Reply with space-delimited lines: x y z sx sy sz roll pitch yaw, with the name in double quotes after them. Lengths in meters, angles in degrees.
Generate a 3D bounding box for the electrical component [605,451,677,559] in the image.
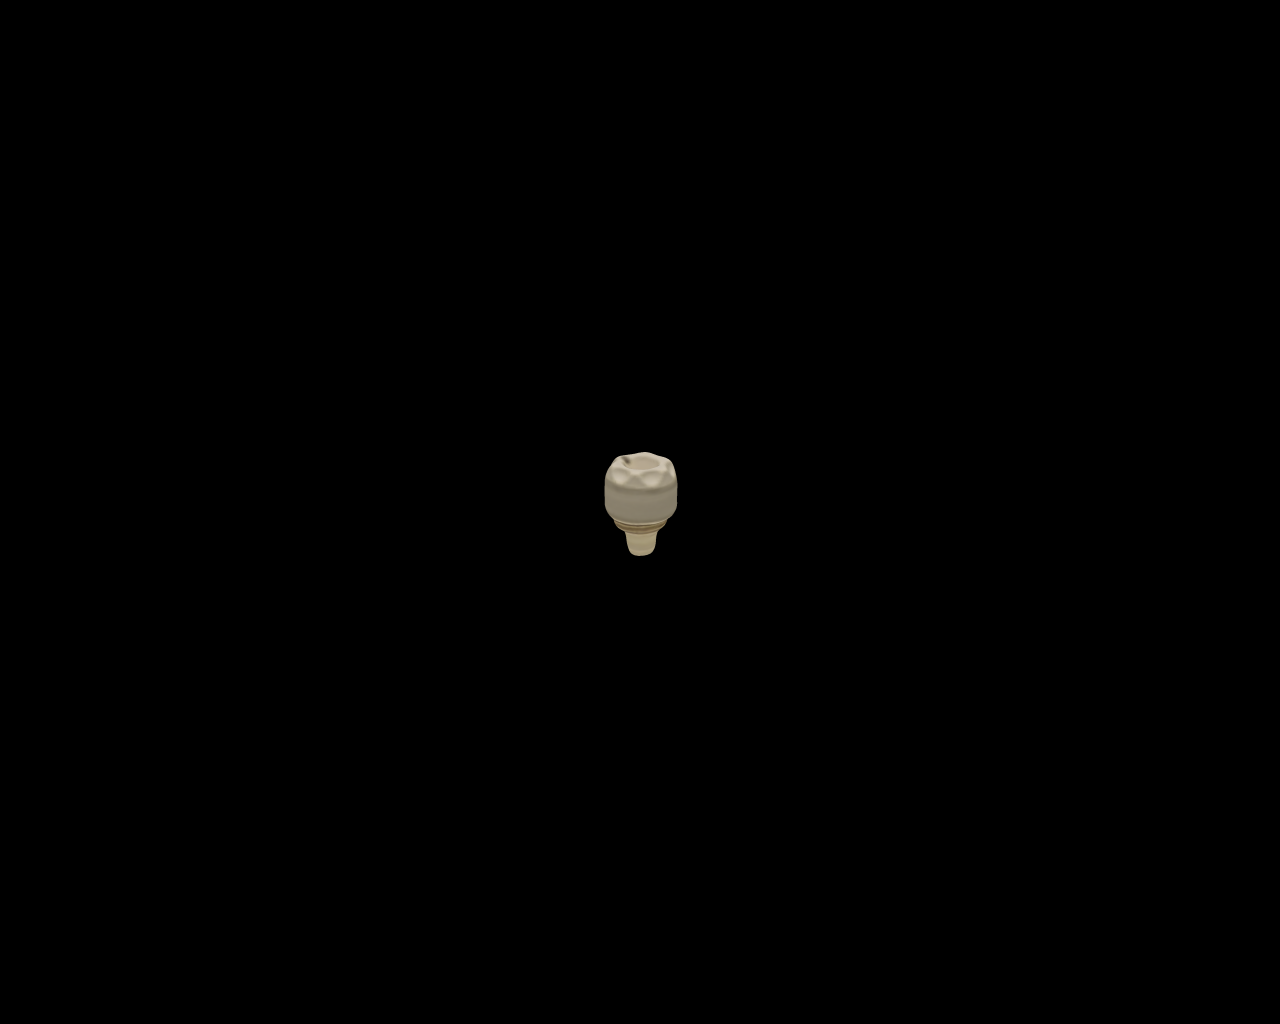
0.001 -0.003 0.650 0.043 0.062 0.043 0 24 0 "electrical component"
